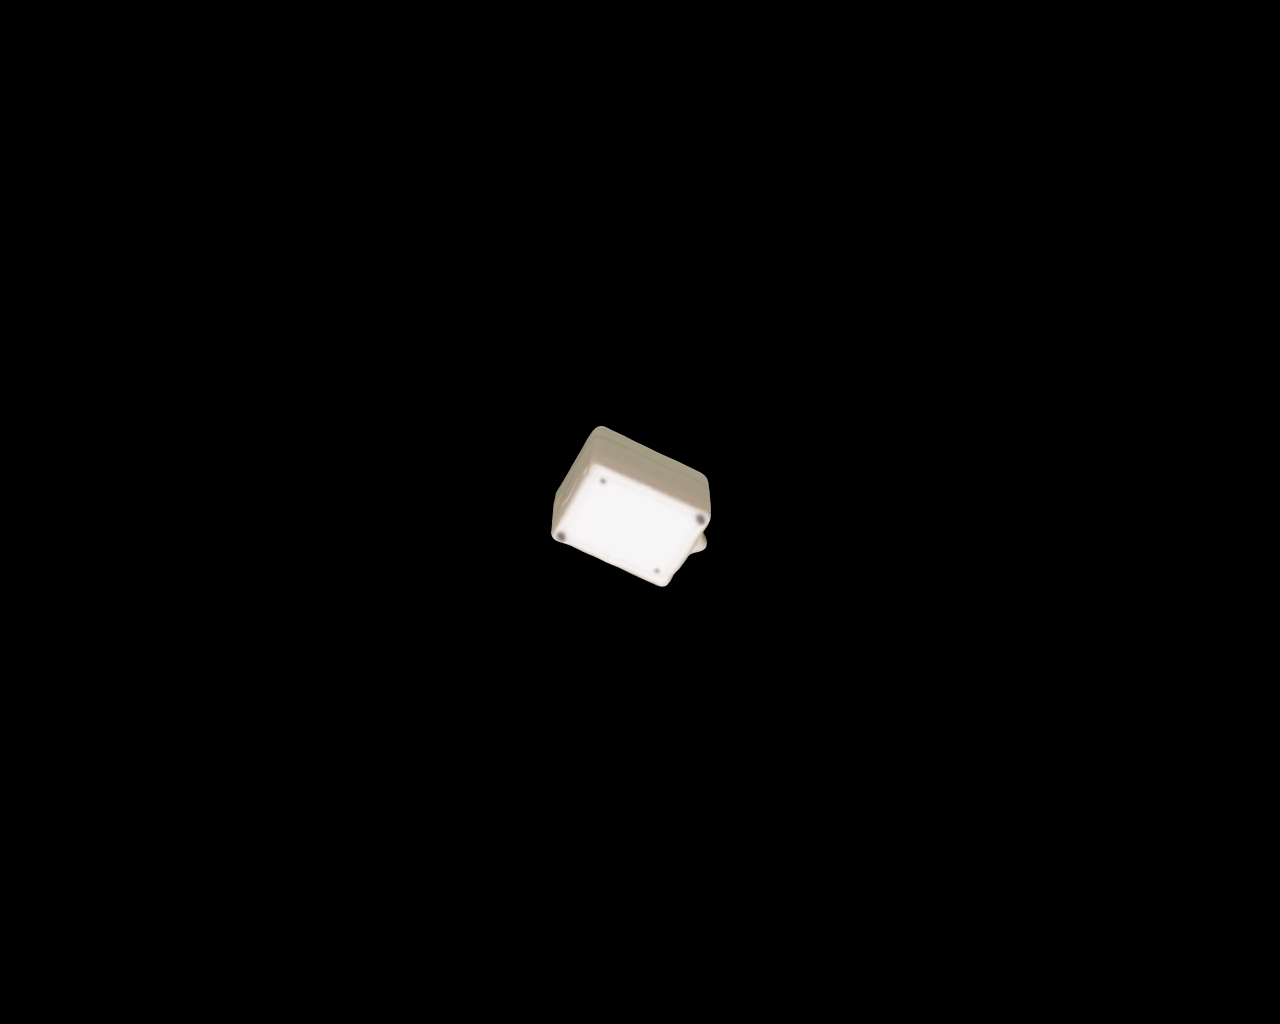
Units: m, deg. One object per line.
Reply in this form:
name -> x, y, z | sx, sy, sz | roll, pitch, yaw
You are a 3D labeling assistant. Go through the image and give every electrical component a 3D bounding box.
electrical component -> 0.001, -0.003, 0.650 | 0.096, 0.061, 0.061 | 25, 27, -14
